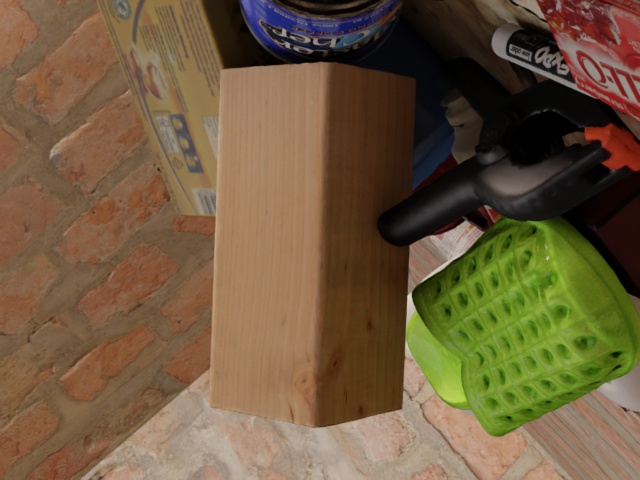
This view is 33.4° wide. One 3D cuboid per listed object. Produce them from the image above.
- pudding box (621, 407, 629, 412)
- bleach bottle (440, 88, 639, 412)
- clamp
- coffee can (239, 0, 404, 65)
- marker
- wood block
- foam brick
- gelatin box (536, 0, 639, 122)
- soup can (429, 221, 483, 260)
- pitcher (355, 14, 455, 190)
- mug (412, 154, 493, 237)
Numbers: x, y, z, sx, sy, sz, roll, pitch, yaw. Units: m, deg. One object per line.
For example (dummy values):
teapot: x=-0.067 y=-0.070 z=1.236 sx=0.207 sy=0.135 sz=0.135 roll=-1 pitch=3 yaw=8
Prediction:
pudding box: x=0.238 y=0.086 z=0.924 sx=0.114 sy=0.039 sz=0.090 roll=49 pitch=178 yaw=30
bleach bottle: x=0.159 y=-0.001 z=0.724 sx=0.250 sy=0.068 sz=0.103 roll=53 pitch=179 yaw=-18
clamp: x=0.102 y=-0.057 z=0.573 sx=0.039 sy=0.120 sz=0.172 roll=23 pitch=163 yaw=-34
coffee can: x=0.003 y=-0.156 z=0.588 sx=0.103 sy=0.103 sz=0.140 roll=49 pitch=178 yaw=0
marker: x=0.122 y=-0.084 z=0.521 sx=0.020 sy=0.020 sz=0.121 roll=50 pitch=178 yaw=-32
wood block: x=-0.004 y=0.001 z=0.654 sx=0.091 sy=0.206 sz=0.090 roll=3 pitch=-178 yaw=39
foam brick: x=0.162 y=-0.010 z=0.569 sx=0.053 sy=0.051 sz=0.078 roll=50 pitch=179 yaw=-14
gelatin box: x=0.124 y=-0.077 z=0.417 sx=0.073 sy=0.030 sz=0.089 roll=51 pitch=178 yaw=-39
soup can: x=0.153 y=0.010 z=0.954 sx=0.102 sy=0.068 sz=0.068 roll=49 pitch=178 yaw=22
pitcher: x=-0.003 y=-0.144 z=0.761 sx=0.243 sy=0.145 sz=0.149 roll=46 pitch=-154 yaw=8
mug: x=0.097 y=-0.048 z=0.855 sx=0.117 sy=0.093 sz=0.081 roll=43 pitch=173 yaw=9
